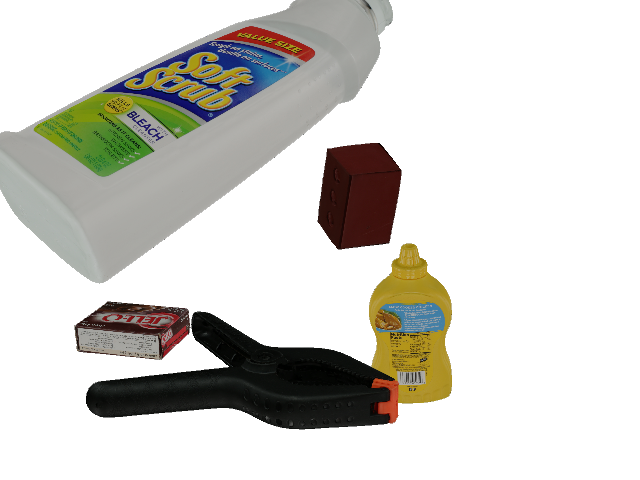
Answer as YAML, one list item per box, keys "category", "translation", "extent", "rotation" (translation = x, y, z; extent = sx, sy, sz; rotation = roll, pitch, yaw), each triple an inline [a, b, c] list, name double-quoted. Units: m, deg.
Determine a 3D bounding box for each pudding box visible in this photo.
- category: "pudding box"
  translation: [-0.226, 0.108, 1.289]
  extent: [0.114, 0.039, 0.090]
  rotation: [2, 15, 15]

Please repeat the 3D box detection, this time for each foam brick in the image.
- category: "foam brick"
  translation: [0.034, -0.039, 0.943]
  extent: [0.051, 0.078, 0.053]
  rotation: [-6, 33, -21]

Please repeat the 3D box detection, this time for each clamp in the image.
- category: "clamp"
  translation: [-0.042, 0.096, 0.781]
  extent: [0.210, 0.036, 0.164]
  rotation: [4, 19, 15]

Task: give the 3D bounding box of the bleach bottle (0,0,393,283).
- category: "bleach bottle"
  translation: [-0.060, -0.082, 0.623]
  extent: [0.250, 0.068, 0.103]
  rotation: [-38, 54, -24]

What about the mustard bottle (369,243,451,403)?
- category: "mustard bottle"
  translation: [0.105, 0.095, 1.246]
  extent: [0.096, 0.192, 0.058]
  rotation: [-1, 22, 5]
